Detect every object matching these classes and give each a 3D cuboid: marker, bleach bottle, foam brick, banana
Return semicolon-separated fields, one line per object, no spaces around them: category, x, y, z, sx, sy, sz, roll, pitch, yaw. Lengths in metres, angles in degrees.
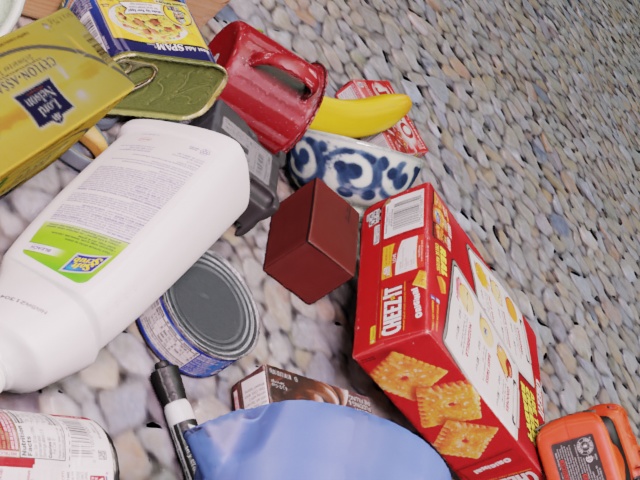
marker;-0.078;0.130;0.652;0.020;0.020;0.121;4;58;-52
bleach bottle;-0.138;0.011;0.628;0.250;0.103;0.068;-51;145;-51
foam brick;-0.006;0.001;0.843;0.053;0.051;0.078;39;35;-26
banana;0.008;-0.126;0.971;0.197;0.070;0.037;17;10;-41

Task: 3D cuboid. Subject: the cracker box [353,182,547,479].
cracker box;0.108;0.086;0.860;0.213;0.072;0.164;51;29;-35

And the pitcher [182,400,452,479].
pitcher;-0.009;0.210;0.486;0.149;0.145;0.242;7;51;7

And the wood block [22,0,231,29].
wood block;-0.170;-0.215;0.784;0.205;0.091;0.090;6;55;-52

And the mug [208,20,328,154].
mug;-0.047;-0.123;0.849;0.081;0.117;0.093;29;72;-27

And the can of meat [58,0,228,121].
can of meat;-0.128;-0.137;0.760;0.101;0.058;0.084;0;53;-42

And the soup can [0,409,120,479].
soup can;-0.156;0.115;0.512;0.102;0.069;0.068;17;48;-46

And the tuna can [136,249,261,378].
tuna can;-0.082;0.048;0.710;0.086;0.034;0.086;34;37;-31

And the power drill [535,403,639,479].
power drill;0.243;0.219;0.884;0.187;0.057;0.184;30;40;-61

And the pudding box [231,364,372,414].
pudding box;-0.005;0.142;0.721;0.113;0.039;0.090;23;44;-41

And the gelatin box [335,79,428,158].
gelatin box;0.062;-0.118;1.069;0.073;0.030;0.089;-10;69;-57

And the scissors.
scissors;-0.208;-0.130;0.726;0.201;0.016;0.096;50;30;-9
